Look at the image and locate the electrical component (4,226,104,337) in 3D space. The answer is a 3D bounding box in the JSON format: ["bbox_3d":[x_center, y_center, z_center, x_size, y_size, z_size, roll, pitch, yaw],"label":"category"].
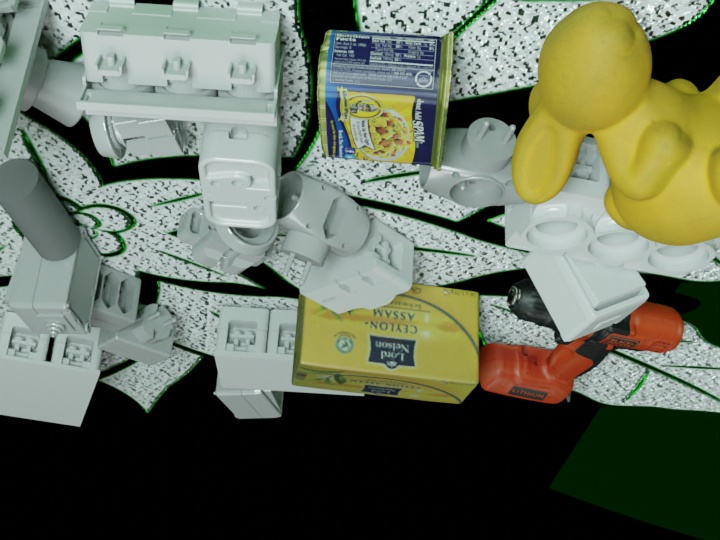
[{"bbox_3d":[-0.273,0.015,0.953,0.061,0.096,0.061,0,153,6],"label":"electrical component"}]

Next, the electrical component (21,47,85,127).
[{"bbox_3d":[-0.214,-0.126,0.723,0.055,0.045,0.045,17,150,-33],"label":"electrical component"}]

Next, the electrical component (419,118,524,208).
[{"bbox_3d":[0.089,-0.083,0.778,0.077,0.044,0.079,8,152,-9],"label":"electrical component"}]

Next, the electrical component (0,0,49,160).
[{"bbox_3d":[-0.243,-0.124,0.650,0.079,0.121,0.063,-2,150,10],"label":"electrical component"}]

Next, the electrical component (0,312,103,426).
[{"bbox_3d":[-0.347,0.109,1.187,0.105,0.060,0.186,12,152,-16],"label":"electrical component"}]

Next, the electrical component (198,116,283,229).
[{"bbox_3d":[-0.086,-0.079,0.788,0.054,0.059,0.095,4,153,-2],"label":"electrical component"}]

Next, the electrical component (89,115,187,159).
[{"bbox_3d":[-0.159,-0.105,0.763,0.055,0.048,0.066,-8,152,5],"label":"electrical component"}]

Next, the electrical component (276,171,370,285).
[{"bbox_3d":[-0.040,-0.028,0.866,0.077,0.079,0.043,28,169,-40],"label":"electrical component"}]

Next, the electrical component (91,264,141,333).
[{"bbox_3d":[-0.261,0.030,1.036,0.066,0.047,0.077,24,146,-37],"label":"electrical component"}]

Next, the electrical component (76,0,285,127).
[{"bbox_3d":[-0.111,-0.132,0.680,0.121,0.078,0.063,4,131,0],"label":"electrical component"}]

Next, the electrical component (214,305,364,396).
[{"bbox_3d":[-0.067,0.080,1.096,0.150,0.061,0.089,3,153,0],"label":"electrical component"}]

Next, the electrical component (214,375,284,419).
[{"bbox_3d":[-0.118,0.119,1.178,0.061,0.061,0.096,-3,152,13],"label":"electrical component"}]

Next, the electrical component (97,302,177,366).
[{"bbox_3d":[-0.215,0.057,1.084,0.066,0.047,0.077,24,146,-35],"label":"electrical component"}]

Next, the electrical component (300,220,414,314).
[{"bbox_3d":[0.000,0.000,0.944,0.089,0.050,0.056,-20,144,38],"label":"electrical component"}]

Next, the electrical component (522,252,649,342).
[{"bbox_3d":[0.183,-0.001,0.883,0.062,0.096,0.061,-18,161,-25],"label":"electrical component"}]

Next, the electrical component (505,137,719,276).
[{"bbox_3d":[0.196,-0.045,0.822,0.150,0.061,0.089,10,152,-12],"label":"electrical component"}]

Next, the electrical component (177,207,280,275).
[{"bbox_3d":[-0.102,-0.033,0.884,0.078,0.058,0.057,19,152,-28],"label":"electrical component"}]
